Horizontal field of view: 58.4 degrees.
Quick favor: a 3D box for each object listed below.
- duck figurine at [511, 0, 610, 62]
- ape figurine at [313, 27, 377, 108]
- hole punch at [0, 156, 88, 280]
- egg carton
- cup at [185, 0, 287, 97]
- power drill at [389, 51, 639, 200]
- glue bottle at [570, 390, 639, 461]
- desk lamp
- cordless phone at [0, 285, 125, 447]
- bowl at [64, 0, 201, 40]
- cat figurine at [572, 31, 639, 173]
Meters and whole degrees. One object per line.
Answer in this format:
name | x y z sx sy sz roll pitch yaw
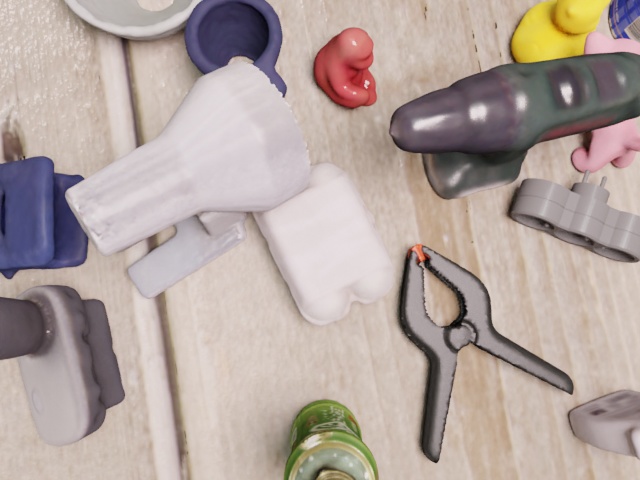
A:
duck figurine | 0.254 -0.225 0.593 0.104 0.086 0.077 -37 86 -5
ape figurine | 0.032 -0.181 0.578 0.076 0.092 0.078 23 83 1
hole punch | -0.287 -0.020 0.551 0.101 0.091 0.109 -4 84 -2
egg carton | 0.005 0.002 0.568 0.107 0.069 0.150 -27 85 -4
cup | -0.072 -0.176 0.573 0.092 0.095 0.118 -41 86 -5
power drill | 0.160 -0.097 0.514 0.229 0.208 0.075 -16 84 -3
glue bottle | 0.294 0.171 0.506 0.078 0.173 0.037 -18 84 -3
desk lamp | -0.113 -0.039 0.497 0.203 0.213 0.118 -34 85 -5
cordless phone | -0.247 0.111 0.490 0.094 0.185 0.147 -19 84 -3
bowl | -0.180 -0.275 0.591 0.167 0.074 0.167 0 84 -2
cat figurine | 0.295 -0.140 0.569 0.067 0.117 0.128 -14 84 -3
